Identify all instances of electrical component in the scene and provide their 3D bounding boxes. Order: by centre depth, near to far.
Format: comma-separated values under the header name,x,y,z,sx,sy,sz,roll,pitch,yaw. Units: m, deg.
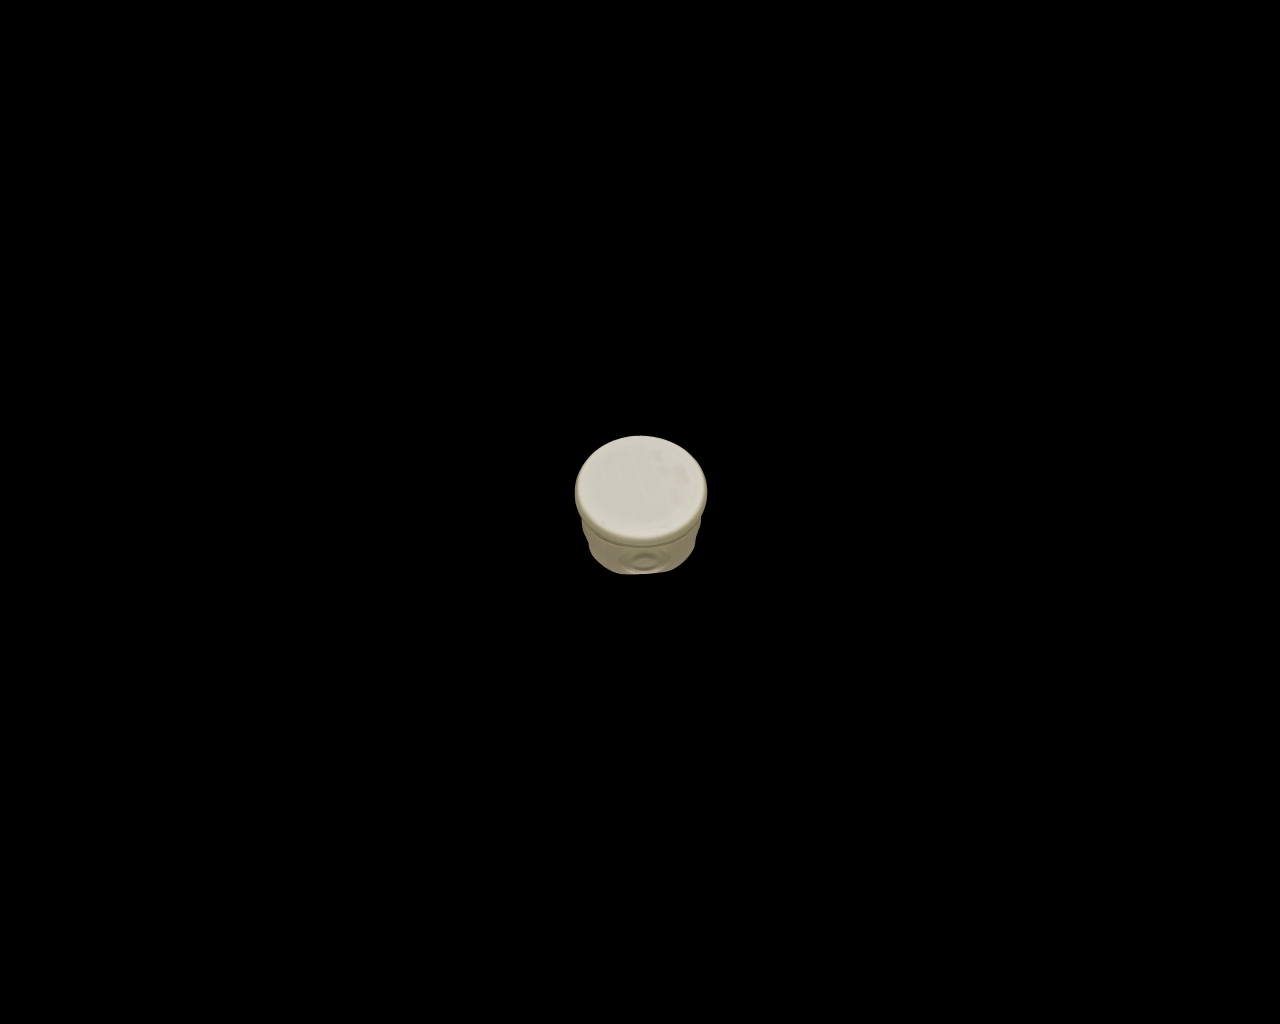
name,x,y,z,sx,sy,sz,roll,pitch,yaw
electrical component,0.001,-0.003,0.650,0.080,0.080,0.050,0,-34,0
